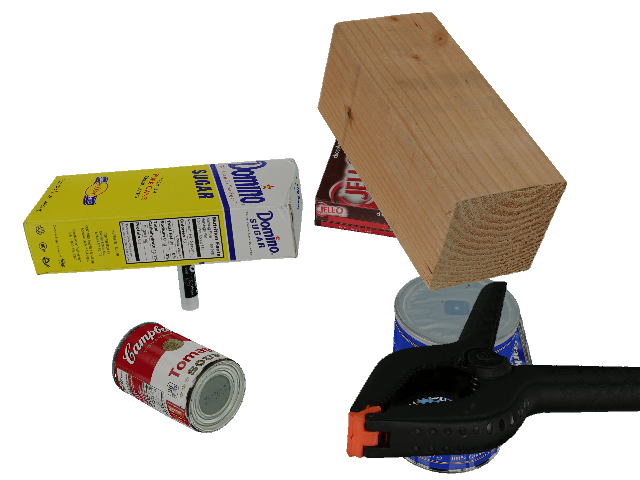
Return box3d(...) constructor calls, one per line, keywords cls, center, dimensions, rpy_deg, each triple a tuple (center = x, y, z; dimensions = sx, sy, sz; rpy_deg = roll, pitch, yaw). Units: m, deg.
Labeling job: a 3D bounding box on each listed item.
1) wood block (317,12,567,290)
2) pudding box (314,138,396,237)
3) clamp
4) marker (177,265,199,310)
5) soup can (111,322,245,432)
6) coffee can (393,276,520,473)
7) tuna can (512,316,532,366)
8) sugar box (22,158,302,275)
box3d(cls="wood block", center=(0.082, -0.073, 0.800), dimensions=(0.090, 0.091, 0.206), rpy_deg=(-11, 49, -22))
box3d(cls="pudding box", center=(0.048, -0.053, 1.071), dimensions=(0.090, 0.039, 0.113), rpy_deg=(9, 37, 7))
box3d(cls="clamp", center=(0.095, 0.080, 0.651), dimensions=(0.209, 0.036, 0.165), rpy_deg=(-12, 26, -28))
box3d(cls="marker", center=(-0.141, 0.016, 1.110), dimensions=(0.020, 0.121, 0.020), rpy_deg=(-3, 25, 1))
box3d(cls="soup can", center=(-0.123, 0.118, 0.926), dimensions=(0.102, 0.068, 0.068), rpy_deg=(19, 12, 39))
box3d(cls="coffee can", center=(0.111, 0.112, 0.910), dimensions=(0.103, 0.140, 0.103), rpy_deg=(0, 33, 0))
box3d(cls="tuna can", center=(0.199, 0.113, 1.114), dimensions=(0.034, 0.086, 0.086), rpy_deg=(-13, -3, 11))
box3d(cls="sugar box", center=(-0.102, -0.018, 0.727), dimensions=(0.176, 0.048, 0.093), rpy_deg=(-7, 24, 4))
